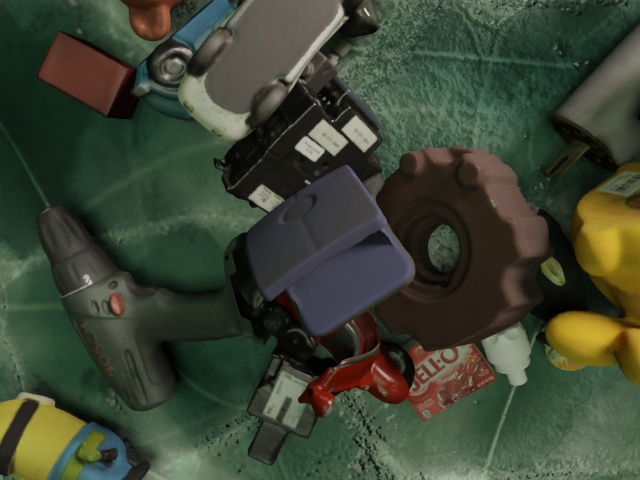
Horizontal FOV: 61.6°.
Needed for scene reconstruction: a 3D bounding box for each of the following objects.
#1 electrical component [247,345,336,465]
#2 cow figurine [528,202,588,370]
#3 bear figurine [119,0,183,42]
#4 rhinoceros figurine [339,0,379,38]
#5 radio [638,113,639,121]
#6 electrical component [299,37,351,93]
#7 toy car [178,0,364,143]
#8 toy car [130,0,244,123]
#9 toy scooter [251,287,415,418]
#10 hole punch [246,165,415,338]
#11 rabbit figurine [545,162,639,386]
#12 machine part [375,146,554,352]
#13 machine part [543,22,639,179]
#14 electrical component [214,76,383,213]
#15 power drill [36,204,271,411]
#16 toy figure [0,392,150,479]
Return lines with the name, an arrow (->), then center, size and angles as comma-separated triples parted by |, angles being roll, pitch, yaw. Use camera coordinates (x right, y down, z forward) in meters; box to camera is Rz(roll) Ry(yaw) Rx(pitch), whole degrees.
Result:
electrical component -> -0.035, 0.172, 0.564 | 0.075, 0.048, 0.119 | 21, 102, 3
cow figurine -> 0.215, 0.051, 0.488 | 0.068, 0.098, 0.167 | -29, 94, 6
bear figurine -> -0.115, -0.263, 0.420 | 0.196, 0.132, 0.120 | -32, 86, 10
rhinoceros figurine -> 0.023, -0.276, 0.465 | 0.112, 0.073, 0.190 | -15, 98, 8
radio -> 0.363, -0.088, 0.389 | 0.229, 0.131, 0.073 | 4, 118, -21
electrical component -> -0.008, -0.151, 0.494 | 0.021, 0.063, 0.094 | 44, 101, 6
toy car -> -0.029, -0.168, 0.418 | 0.073, 0.056, 0.201 | 39, 89, -15
toy car -> -0.087, -0.159, 0.493 | 0.161, 0.109, 0.102 | -40, 117, -1
toy scooter -> 0.000, 0.090, 0.486 | 0.184, 0.135, 0.075 | 43, 119, 12
hole punch -> -0.001, -0.001, 0.430 | 0.142, 0.092, 0.116 | -36, 54, 7
rabbit figurine -> 0.260, 0.045, 0.409 | 0.162, 0.122, 0.173 | -37, 119, -24
machine part -> 0.105, 0.009, 0.467 | 0.180, 0.056, 0.179 | 4, 95, 46
machine part -> 0.285, -0.145, 0.455 | 0.079, 0.079, 0.243 | 42, 103, -2
electrical component -> -0.010, -0.077, 0.483 | 0.134, 0.114, 0.058 | -42, 49, 11
power drill -> -0.162, 0.053, 0.540 | 0.207, 0.086, 0.231 | -15, 100, 7
toy figure -> -0.281, 0.231, 0.582 | 0.180, 0.089, 0.082 | 29, 94, 3
